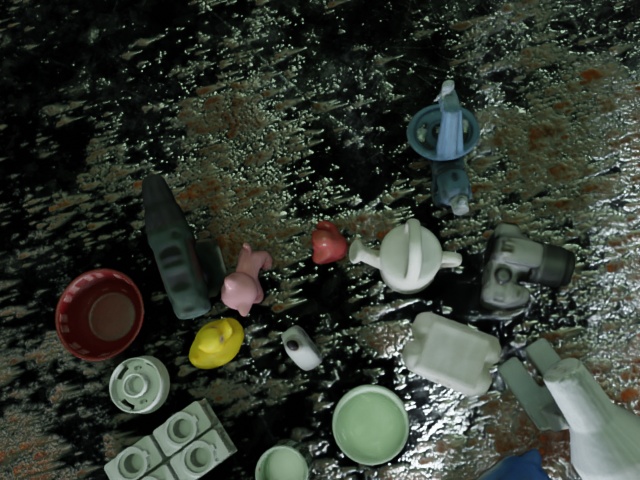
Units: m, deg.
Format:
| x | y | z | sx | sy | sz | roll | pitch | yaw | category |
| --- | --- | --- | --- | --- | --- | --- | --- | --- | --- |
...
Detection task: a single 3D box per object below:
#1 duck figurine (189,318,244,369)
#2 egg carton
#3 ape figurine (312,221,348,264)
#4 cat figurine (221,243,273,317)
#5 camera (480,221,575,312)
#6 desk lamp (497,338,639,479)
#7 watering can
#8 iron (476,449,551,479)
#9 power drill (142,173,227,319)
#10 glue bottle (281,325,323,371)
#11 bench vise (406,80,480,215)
| x | y | z | sx | sy | sz | roll | pitch | yaw | category |
| --- | --- | --- | --- | --- | --- | --- | --- | --- | --- |
| -0.184 | 0.175 | 0.977 | 0.104 | 0.086 | 0.077 | -40 | 76 | -4 | duck figurine |
| 0.215 | 0.188 | 0.944 | 0.150 | 0.069 | 0.107 | 19 | 80 | 10 | egg carton |
| 0.009 | 0.004 | 0.995 | 0.076 | 0.092 | 0.078 | 27 | 81 | 11 | ape figurine |
| -0.132 | 0.067 | 0.980 | 0.067 | 0.118 | 0.128 | 8 | 78 | 8 | cat figurine |
| 0.344 | 0.049 | 0.948 | 0.136 | 0.101 | 0.143 | 11 | 78 | 8 | camera |
| 0.374 | 0.250 | 0.841 | 0.118 | 0.213 | 0.203 | -35 | 76 | -3 | desk lamp |
| 0.138 | 0.027 | 0.924 | 0.173 | 0.194 | 0.101 | -19 | 76 | 1 | watering can |
| 0.260 | 0.431 | 0.847 | 0.258 | 0.141 | 0.118 | -37 | 76 | -4 | iron |
| -0.223 | 0.022 | 0.952 | 0.075 | 0.208 | 0.229 | -19 | 76 | 1 | power drill |
| -0.035 | 0.171 | 0.919 | 0.037 | 0.173 | 0.078 | -34 | 76 | -2 | glue bottle |
| 0.224 | -0.157 | 0.945 | 0.121 | 0.220 | 0.207 | -28 | 76 | -1 | bench vise |
